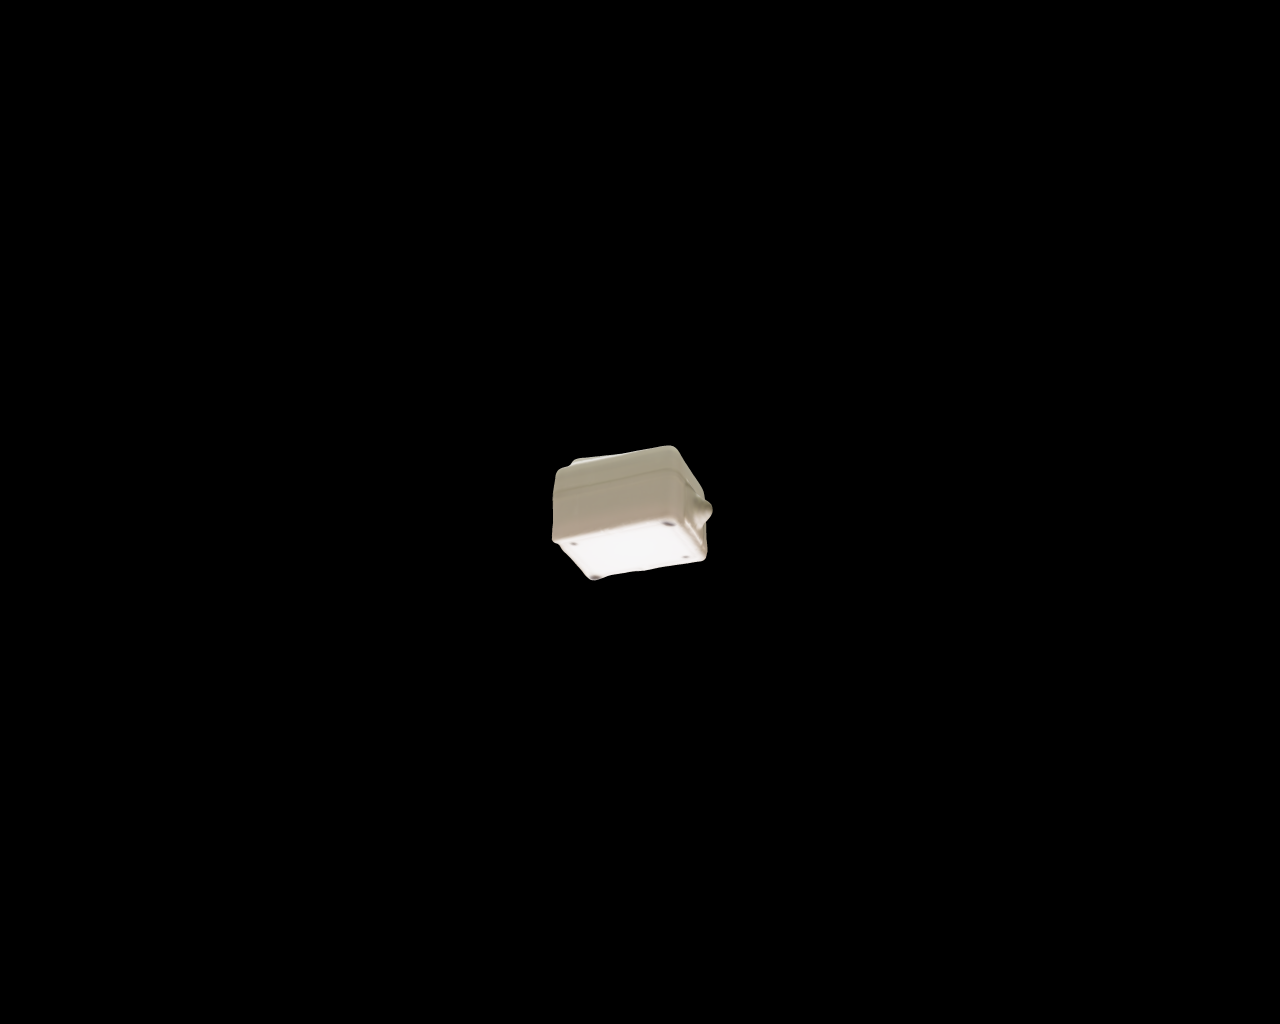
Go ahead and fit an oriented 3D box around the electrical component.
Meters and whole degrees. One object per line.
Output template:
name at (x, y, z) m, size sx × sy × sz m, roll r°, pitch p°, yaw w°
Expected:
electrical component at (0.001, -0.003, 0.650) m, size 0.096 × 0.061 × 0.061 m, roll -11°, pitch -32°, yaw 18°
